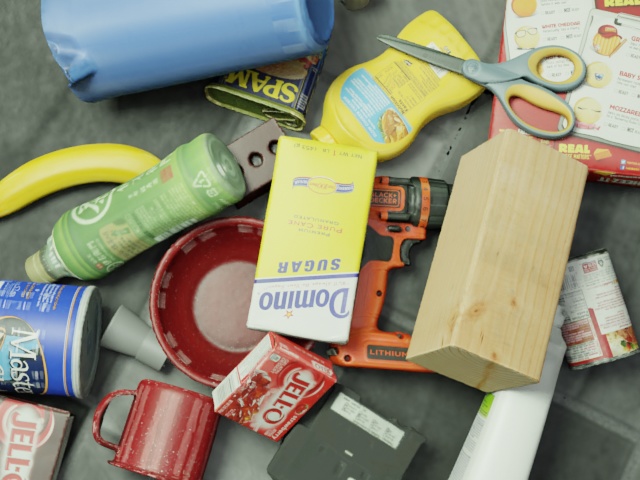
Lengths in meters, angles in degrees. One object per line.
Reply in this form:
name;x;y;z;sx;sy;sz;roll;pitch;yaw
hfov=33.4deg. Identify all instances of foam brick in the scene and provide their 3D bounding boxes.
foam brick;-0.061;-0.073;1.024;0.078;0.051;0.053;-33;85;-6

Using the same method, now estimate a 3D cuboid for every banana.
banana;-0.226;-0.058;1.023;0.197;0.037;0.069;-2;83;-3

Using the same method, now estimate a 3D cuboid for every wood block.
wood block;0.158;0.020;0.947;0.090;0.091;0.206;23;69;-16

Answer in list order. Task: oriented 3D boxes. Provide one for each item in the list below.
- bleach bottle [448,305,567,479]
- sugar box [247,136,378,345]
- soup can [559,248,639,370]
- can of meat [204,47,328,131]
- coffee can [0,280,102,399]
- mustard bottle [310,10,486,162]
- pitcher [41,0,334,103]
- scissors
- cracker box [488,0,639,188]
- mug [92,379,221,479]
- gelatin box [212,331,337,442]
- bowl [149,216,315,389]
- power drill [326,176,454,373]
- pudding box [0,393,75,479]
bleach bottle;0.169;0.175;0.969;0.068;0.102;0.251;21;88;-2
sugar box;-0.006;0.001;0.961;0.093;0.048;0.176;8;81;2
soup can;0.254;0.066;1.010;0.068;0.068;0.102;-16;84;-4
can of meat;-0.050;-0.164;1.034;0.102;0.057;0.084;19;80;0
coffee can;-0.277;0.087;0.970;0.140;0.103;0.103;5;83;-2
mustard bottle;0.062;-0.131;1.032;0.191;0.058;0.096;-37;84;-6
pitcher;-0.114;-0.212;0.967;0.243;0.144;0.149;-5;83;18
scissors;0.160;-0.170;0.996;0.202;0.016;0.096;37;86;11
cracker box;0.254;-0.165;1.028;0.164;0.072;0.213;7;82;10
mug;-0.148;0.172;0.969;0.117;0.093;0.081;19;77;-14
gelatin box;-0.041;0.131;0.950;0.073;0.030;0.089;32;113;-28
bowl;-0.077;0.061;1.004;0.162;0.055;0.162;0;83;-2
power drill;0.079;0.031;1.015;0.184;0.057;0.187;3;81;-5
pudding box;-0.286;0.204;0.987;0.090;0.039;0.113;14;82;0
